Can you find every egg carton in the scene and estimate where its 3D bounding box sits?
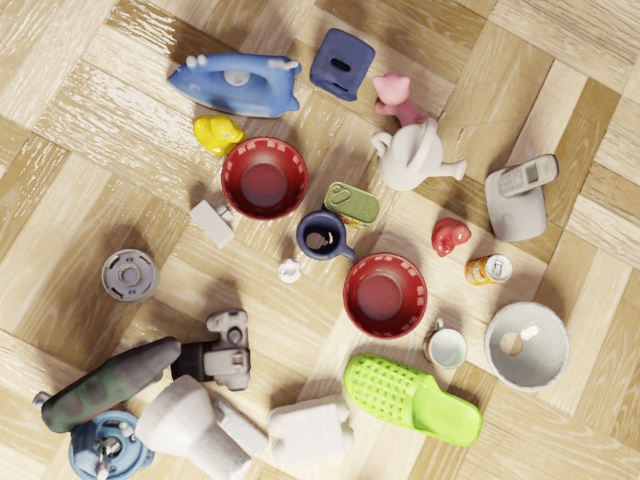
[{"bbox_3d":[-0.016,0.338,1.016,0.150,0.069,0.107,-11,83,-9],"label":"egg carton"}]

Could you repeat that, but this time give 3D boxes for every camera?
[{"bbox_3d":[-0.190,0.195,0.998,0.137,0.100,0.143,-4,82,-8],"label":"camera"}]

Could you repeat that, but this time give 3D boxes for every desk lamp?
[{"bbox_3d":[-0.180,0.315,0.924,0.203,0.213,0.118,39,79,0],"label":"desk lamp"}]

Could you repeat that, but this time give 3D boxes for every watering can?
[{"bbox_3d":[0.182,-0.160,1.052,0.173,0.194,0.101,2,81,-7],"label":"watering can"}]

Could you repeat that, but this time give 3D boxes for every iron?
[{"bbox_3d":[-0.160,-0.306,1.054,0.258,0.141,0.119,2,81,-7],"label":"iron"}]

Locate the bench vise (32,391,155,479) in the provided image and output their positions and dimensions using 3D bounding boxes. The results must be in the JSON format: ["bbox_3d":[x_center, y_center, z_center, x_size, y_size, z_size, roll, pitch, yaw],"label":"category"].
[{"bbox_3d":[-0.369,0.319,0.895,0.207,0.219,0.121,17,80,-5],"label":"bench vise"}]

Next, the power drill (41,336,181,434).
[{"bbox_3d":[-0.318,0.221,0.922,0.230,0.208,0.075,-32,87,-11],"label":"power drill"}]

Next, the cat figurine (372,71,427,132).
[{"bbox_3d":[0.155,-0.271,1.103,0.128,0.117,0.067,45,79,1],"label":"cat figurine"}]

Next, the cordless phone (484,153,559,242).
[{"bbox_3d":[0.390,-0.079,1.072,0.094,0.185,0.147,-11,83,-9],"label":"cordless phone"}]

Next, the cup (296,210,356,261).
[{"bbox_3d":[0.010,0.004,1.055,0.118,0.095,0.092,31,79,-2],"label":"cup"}]

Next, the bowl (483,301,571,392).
[{"bbox_3d":[0.380,0.200,1.086,0.167,0.074,0.167,1,82,-7],"label":"bowl"}]

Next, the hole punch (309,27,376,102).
[{"bbox_3d":[0.043,-0.338,1.111,0.108,0.091,0.101,26,79,-3],"label":"hole punch"}]

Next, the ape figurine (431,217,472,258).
[{"bbox_3d":[0.255,-0.009,1.091,0.078,0.092,0.076,-2,82,-8],"label":"ape figurine"}]

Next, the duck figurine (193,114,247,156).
[{"bbox_3d":[-0.186,-0.205,1.064,0.104,0.086,0.077,24,79,-3],"label":"duck figurine"}]
